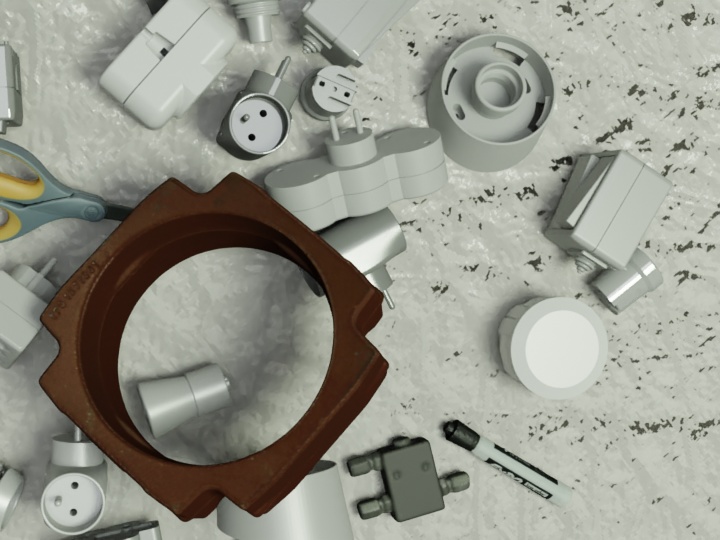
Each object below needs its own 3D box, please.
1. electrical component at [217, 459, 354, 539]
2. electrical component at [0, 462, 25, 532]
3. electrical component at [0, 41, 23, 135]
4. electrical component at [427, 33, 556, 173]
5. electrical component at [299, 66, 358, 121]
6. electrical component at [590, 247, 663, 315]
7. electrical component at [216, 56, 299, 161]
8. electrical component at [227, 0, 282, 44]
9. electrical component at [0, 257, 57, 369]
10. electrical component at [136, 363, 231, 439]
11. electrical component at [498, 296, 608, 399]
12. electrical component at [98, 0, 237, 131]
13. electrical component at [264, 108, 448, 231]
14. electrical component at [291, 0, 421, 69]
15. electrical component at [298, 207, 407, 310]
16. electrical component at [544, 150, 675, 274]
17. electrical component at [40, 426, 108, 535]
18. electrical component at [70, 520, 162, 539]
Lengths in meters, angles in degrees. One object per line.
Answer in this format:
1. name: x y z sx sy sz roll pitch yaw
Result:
1. electrical component: -0.057 0.174 0.794 0.099 0.099 0.064 -6 88 -11
2. electrical component: -0.276 0.159 0.774 0.055 0.048 0.066 22 88 -4
3. electrical component: -0.287 -0.123 0.749 0.096 0.062 0.061 -3 93 -12
4. electrical component: 0.104 -0.132 0.842 0.099 0.064 0.099 1 80 -6
5. electrical component: -0.023 -0.134 0.812 0.040 0.046 0.040 -1 93 -12
6. electrical component: 0.216 0.009 0.873 0.046 0.040 0.040 -39 100 -2
7. electrical component: -0.070 -0.120 0.787 0.043 0.077 0.079 26 87 -12
8. electrical component: -0.078 -0.200 0.799 0.048 0.048 0.062 -9 101 -11
9. electrical component: -0.242 0.022 0.767 0.047 0.066 0.076 39 61 -11
10. electrical component: -0.129 0.095 0.804 0.065 0.044 0.044 -18 96 -15
11. electrical component: 0.151 0.060 0.855 0.080 0.051 0.080 -1 93 -12
12. electrical component: -0.136 -0.150 0.783 0.059 0.054 0.095 42 84 -11
13. electrical component: -0.005 -0.083 0.804 0.138 0.052 0.073 -18 117 -10
14. electrical component: -0.004 -0.192 0.805 0.061 0.062 0.096 40 85 -11
15. electrical component: 0.000 0.000 0.823 0.077 0.044 0.079 -29 99 -12
16. electrical component: 0.190 -0.044 0.853 0.061 0.062 0.096 32 86 -12
17. electrical component: -0.203 0.140 0.772 0.043 0.077 0.079 3 92 -12
18. electrical component: -0.181 0.223 0.791 0.078 0.058 0.057 -11 92 -12
